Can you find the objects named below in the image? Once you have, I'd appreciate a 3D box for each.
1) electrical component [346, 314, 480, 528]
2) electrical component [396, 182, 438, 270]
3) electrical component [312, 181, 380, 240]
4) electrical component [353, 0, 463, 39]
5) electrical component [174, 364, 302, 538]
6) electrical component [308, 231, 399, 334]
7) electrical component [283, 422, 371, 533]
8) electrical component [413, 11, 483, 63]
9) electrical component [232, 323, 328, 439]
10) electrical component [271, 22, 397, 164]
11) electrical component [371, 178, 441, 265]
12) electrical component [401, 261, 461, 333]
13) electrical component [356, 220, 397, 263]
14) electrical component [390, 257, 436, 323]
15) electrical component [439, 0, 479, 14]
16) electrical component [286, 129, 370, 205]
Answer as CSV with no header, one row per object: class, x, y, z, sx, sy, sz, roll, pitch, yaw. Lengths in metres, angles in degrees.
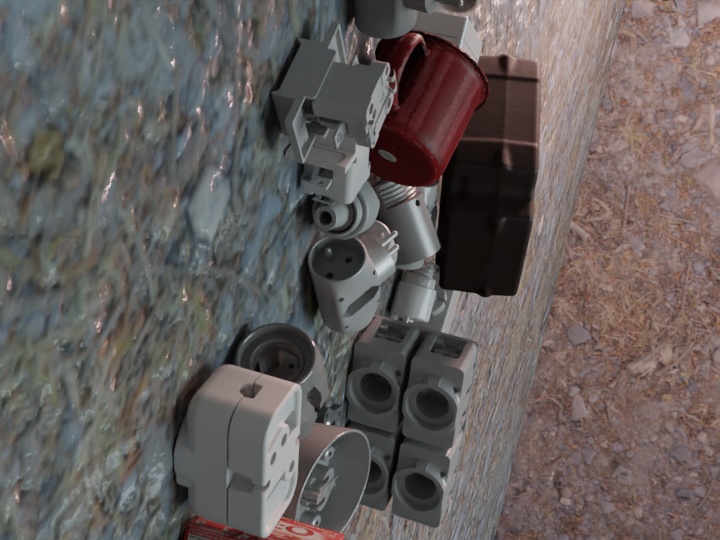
electrical component,0.043,0.147,1.020,0.060,0.105,0.186,-52,152,-56
electrical component,0.047,-0.048,0.973,0.079,0.044,0.077,-42,143,-65
electrical component,-0.014,-0.042,0.761,0.062,0.043,0.043,-35,138,-66
electrical component,0.032,-0.194,0.717,0.077,0.079,0.043,86,29,-50
electrical component,-0.074,0.108,0.654,0.053,0.059,0.095,-54,153,-54
electrical component,0.000,0.000,0.817,0.079,0.043,0.077,-40,152,-18
electrical component,-0.038,0.164,0.826,0.099,0.064,0.099,14,90,-75
electrical component,0.069,-0.174,0.926,0.083,0.047,0.075,9,95,-75
electrical component,-0.053,0.071,0.702,0.057,0.058,0.078,88,22,-53
electrical component,-0.014,-0.106,0.662,0.042,0.064,0.081,78,30,-60
electrical component,0.035,-0.050,0.904,0.081,0.043,0.043,69,27,-15
electrical component,0.073,0.031,1.133,0.075,0.047,0.083,54,52,-71
electrical component,0.011,-0.012,0.884,0.078,0.040,0.040,62,45,-68
electrical component,0.057,0.017,1.076,0.040,0.040,0.078,32,73,-74
electrical component,0.094,-0.268,0.939,0.043,0.043,0.081,79,30,-58
electrical component,-0.015,-0.083,0.723,0.081,0.042,0.063,-58,161,-46
